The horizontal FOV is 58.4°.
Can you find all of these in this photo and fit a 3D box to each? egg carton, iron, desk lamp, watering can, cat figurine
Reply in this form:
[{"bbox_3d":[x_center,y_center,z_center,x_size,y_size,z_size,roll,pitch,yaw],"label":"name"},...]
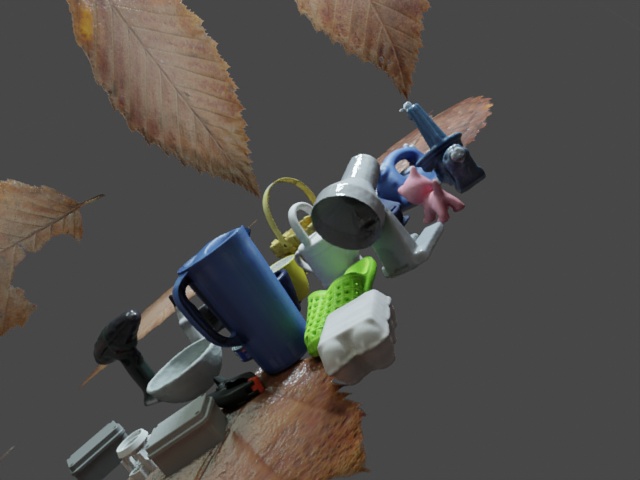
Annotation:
[{"bbox_3d":[0.055,0.132,0.793,0.107,0.069,0.150,-32,11,16],"label":"egg carton"},{"bbox_3d":[0.214,-0.166,1.401,0.118,0.141,0.259,-25,15,44],"label":"iron"},{"bbox_3d":[0.098,-0.038,1.007,0.117,0.214,0.203,-27,14,37],"label":"desk lamp"},{"bbox_3d":[0.011,0.003,1.149,0.172,0.194,0.101,-32,11,15],"label":"watering can"},{"bbox_3d":[0.215,-0.095,1.156,0.067,0.118,0.127,-38,11,-13],"label":"cat figurine"}]

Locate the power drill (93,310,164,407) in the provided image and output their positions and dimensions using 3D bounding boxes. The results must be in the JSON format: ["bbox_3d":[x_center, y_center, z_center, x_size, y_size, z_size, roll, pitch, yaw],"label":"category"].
[{"bbox_3d":[-0.405,0.262,1.268,0.229,0.208,0.076,-26,14,40],"label":"power drill"}]

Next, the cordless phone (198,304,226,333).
[{"bbox_3d":[-0.275,0.132,1.494,0.147,0.185,0.094,-37,11,-6],"label":"cordless phone"}]

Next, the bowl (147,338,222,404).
[{"bbox_3d":[-0.253,0.268,1.135,0.167,0.075,0.167,-34,11,8],"label":"bowl"}]

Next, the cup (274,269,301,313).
[{"bbox_3d":[-0.090,0.129,1.183,0.091,0.095,0.118,-23,16,48],"label":"cup"}]

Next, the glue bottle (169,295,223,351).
[{"bbox_3d":[-0.289,0.194,1.299,0.037,0.173,0.078,-34,11,8],"label":"glue bottle"}]

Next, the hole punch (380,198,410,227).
[{"bbox_3d":[0.130,-0.050,1.294,0.109,0.091,0.101,-41,12,-29],"label":"hole punch"}]

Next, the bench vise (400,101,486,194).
[{"bbox_3d":[0.267,-0.215,1.240,0.122,0.220,0.207,-38,11,-15],"label":"bench vise"}]
